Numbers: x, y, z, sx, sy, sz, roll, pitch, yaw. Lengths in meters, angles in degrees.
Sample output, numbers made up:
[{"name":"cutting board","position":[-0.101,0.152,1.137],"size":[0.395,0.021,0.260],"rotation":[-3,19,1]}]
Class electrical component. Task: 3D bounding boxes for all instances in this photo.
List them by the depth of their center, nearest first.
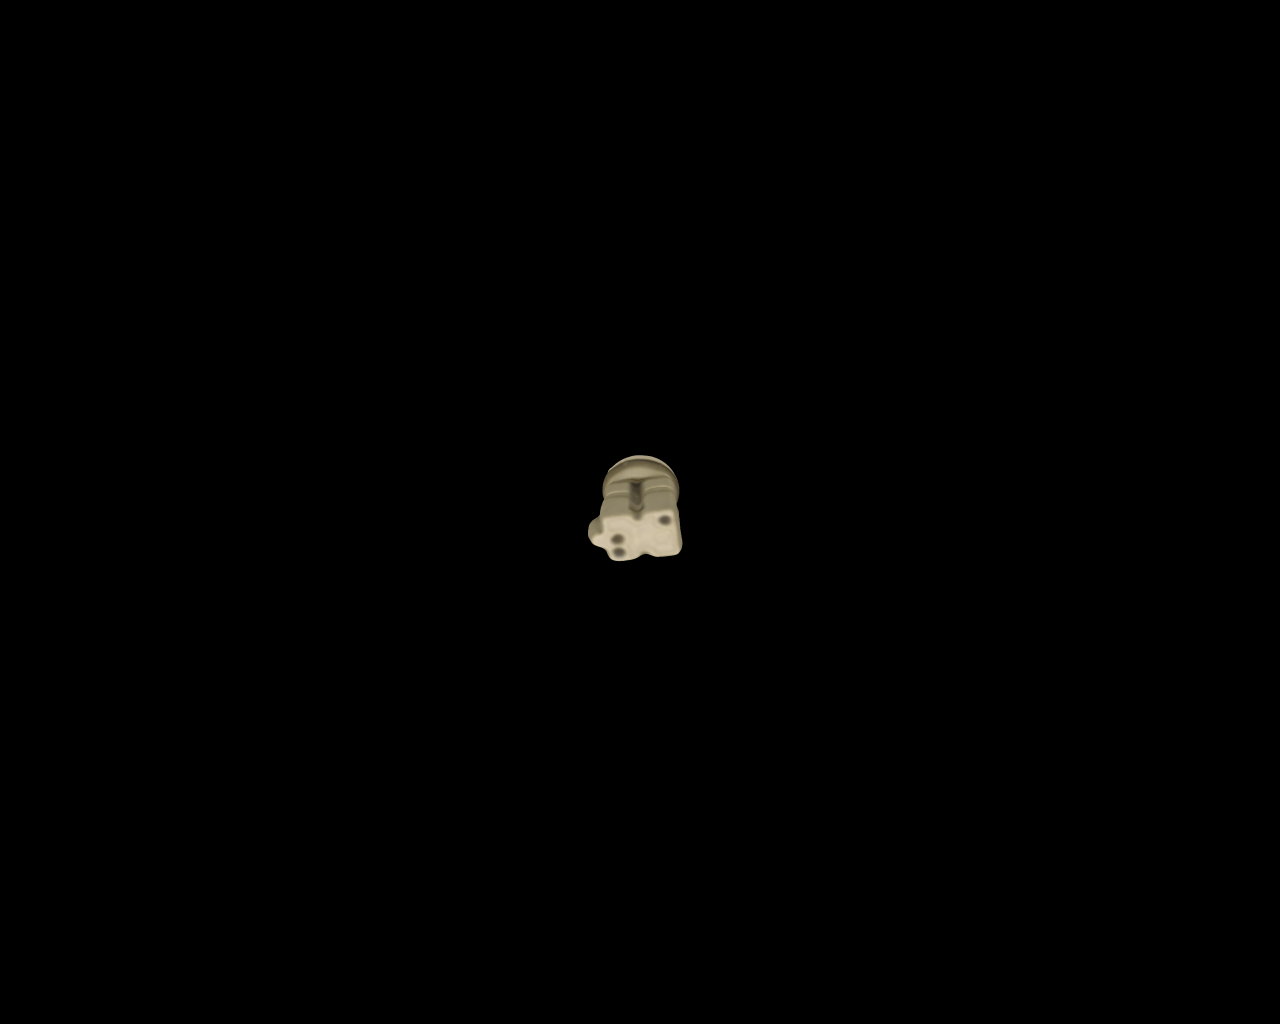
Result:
[{"name":"electrical component","position":[0.001,-0.003,0.650],"size":[0.066,0.048,0.055],"rotation":[-5,37,4]}]
